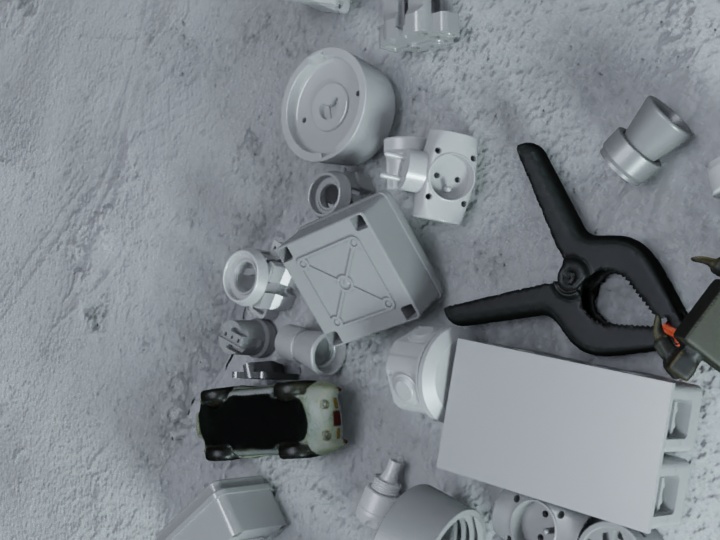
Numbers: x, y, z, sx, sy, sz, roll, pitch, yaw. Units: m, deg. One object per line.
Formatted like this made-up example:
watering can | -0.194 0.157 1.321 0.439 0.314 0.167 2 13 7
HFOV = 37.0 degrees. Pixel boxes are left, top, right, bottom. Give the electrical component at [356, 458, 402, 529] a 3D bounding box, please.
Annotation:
electrical component | 0.021 0.196 0.952 0.035 0.035 0.061 27 99 40

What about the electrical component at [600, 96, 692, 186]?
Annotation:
electrical component | 0.216 -0.097 0.816 0.055 0.045 0.045 -48 56 26

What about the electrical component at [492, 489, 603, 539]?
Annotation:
electrical component | 0.142 0.216 0.835 0.077 0.044 0.079 13 92 42

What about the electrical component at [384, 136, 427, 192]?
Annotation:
electrical component | 0.041 -0.096 0.974 0.040 0.040 0.046 0 89 41

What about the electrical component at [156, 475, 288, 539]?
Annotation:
electrical component | -0.137 0.255 1.053 0.113 0.078 0.057 -45 60 28

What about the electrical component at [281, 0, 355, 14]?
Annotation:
electrical component | -0.041 -0.279 1.056 0.081 0.064 0.042 18 94 41

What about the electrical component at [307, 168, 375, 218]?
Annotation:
electrical component | -0.016 -0.066 1.008 0.048 0.055 0.066 -32 64 33

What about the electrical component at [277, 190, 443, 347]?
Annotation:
electrical component | 0.000 0.000 0.954 0.109 0.056 0.108 -22 103 37

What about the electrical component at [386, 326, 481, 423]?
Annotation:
electrical component | 0.065 0.086 0.900 0.051 0.080 0.080 5 87 47

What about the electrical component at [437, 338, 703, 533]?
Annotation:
electrical component | 0.158 0.121 0.824 0.186 0.060 0.105 10 90 42

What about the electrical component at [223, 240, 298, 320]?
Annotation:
electrical component | -0.098 0.009 1.069 0.058 0.057 0.078 33 105 39

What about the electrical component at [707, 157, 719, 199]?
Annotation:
electrical component | 0.273 -0.052 0.759 0.045 0.045 0.055 -20 71 38

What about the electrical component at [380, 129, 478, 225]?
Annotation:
electrical component | 0.057 -0.084 0.935 0.044 0.079 0.077 -160 81 -78

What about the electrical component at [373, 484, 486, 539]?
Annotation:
electrical component | 0.061 0.234 0.866 0.060 0.108 0.108 15 94 35

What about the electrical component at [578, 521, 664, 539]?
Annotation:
electrical component | 0.194 0.211 0.789 0.055 0.047 0.055 -7 79 40

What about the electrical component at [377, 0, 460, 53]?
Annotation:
electrical component | 0.053 -0.234 0.972 0.078 0.058 0.057 -5 83 41

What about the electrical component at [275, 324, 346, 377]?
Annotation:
electrical component | -0.051 0.074 1.029 0.065 0.044 0.044 12 92 46

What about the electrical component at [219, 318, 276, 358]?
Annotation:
electrical component | -0.113 0.068 1.081 0.040 0.046 0.040 -5 82 41

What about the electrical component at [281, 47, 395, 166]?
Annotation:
electrical component | -0.016 -0.150 1.017 0.108 0.060 0.108 -7 79 41
